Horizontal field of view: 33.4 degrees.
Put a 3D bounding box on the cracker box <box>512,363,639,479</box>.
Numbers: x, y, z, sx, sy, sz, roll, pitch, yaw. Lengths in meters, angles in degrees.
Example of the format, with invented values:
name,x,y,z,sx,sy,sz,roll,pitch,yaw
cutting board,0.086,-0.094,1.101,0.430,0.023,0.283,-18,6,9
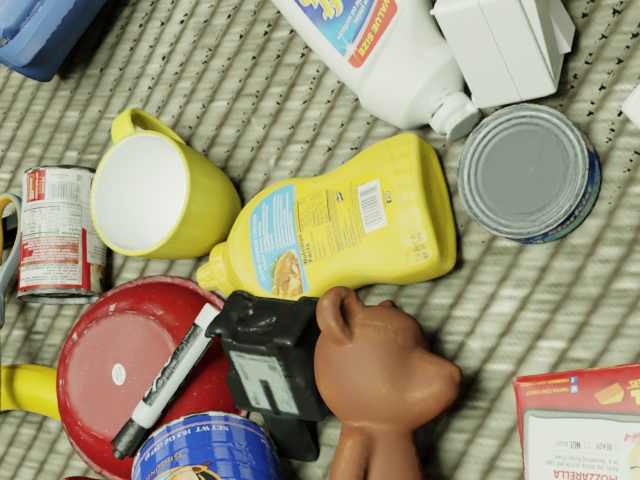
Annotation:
name,x,y,z,sx,sy,sz,roll,pitch,yaw
cracker box,0.202,0.172,0.576,0.164,0.072,0.214,-11,77,30

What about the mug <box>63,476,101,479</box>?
name,x,y,z,sx,sy,sz,roll,pitch,yaw
mug,-0.172,0.218,0.773,0.117,0.093,0.081,17,85,8

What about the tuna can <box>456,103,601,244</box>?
name,x,y,z,sx,sy,sz,roll,pitch,yaw
tuna can,0.132,-0.041,0.675,0.086,0.033,0.086,-6,78,30

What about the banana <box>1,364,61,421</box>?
name,x,y,z,sx,sy,sz,roll,pitch,yaw
banana,-0.236,0.133,0.864,0.198,0.037,0.069,-11,98,31

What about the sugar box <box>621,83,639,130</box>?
name,x,y,z,sx,sy,sz,roll,pitch,yaw
sugar box,0.259,-0.042,0.594,0.093,0.048,0.176,-43,64,17

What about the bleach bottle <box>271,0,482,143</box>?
name,x,y,z,sx,sy,sz,roll,pitch,yaw
bleach bottle,0.030,-0.170,0.743,0.103,0.068,0.251,-43,66,13

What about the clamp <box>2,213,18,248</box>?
name,x,y,z,sx,sy,sz,roll,pitch,yaw
clamp,-0.330,0.017,0.934,0.210,0.036,0.164,29,84,36

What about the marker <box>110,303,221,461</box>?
name,x,y,z,sx,sy,sz,roll,pitch,yaw
marker,-0.103,0.097,0.724,0.020,0.020,0.121,34,88,30

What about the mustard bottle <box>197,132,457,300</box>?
name,x,y,z,sx,sy,sz,roll,pitch,yaw
mustard bottle,-0.005,0.001,0.734,0.192,0.058,0.096,-19,69,27

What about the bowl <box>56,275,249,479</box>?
name,x,y,z,sx,sy,sz,roll,pitch,yaw
bowl,-0.132,0.100,0.774,0.162,0.055,0.162,-4,77,16

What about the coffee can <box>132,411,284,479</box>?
name,x,y,z,sx,sy,sz,roll,pitch,yaw
coffee can,-0.065,0.192,0.675,0.103,0.102,0.140,-48,27,15

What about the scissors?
name,x,y,z,sx,sy,sz,roll,pitch,yaw
scissors,-0.278,0.057,0.860,0.096,0.016,0.201,-5,68,25

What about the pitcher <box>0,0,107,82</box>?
name,x,y,z,sx,sy,sz,roll,pitch,yaw
pitcher,-0.199,-0.252,0.852,0.149,0.145,0.243,43,101,9

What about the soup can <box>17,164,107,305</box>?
name,x,y,z,sx,sy,sz,roll,pitch,yaw
soup can,-0.204,-0.003,0.848,0.069,0.068,0.102,-7,77,29
